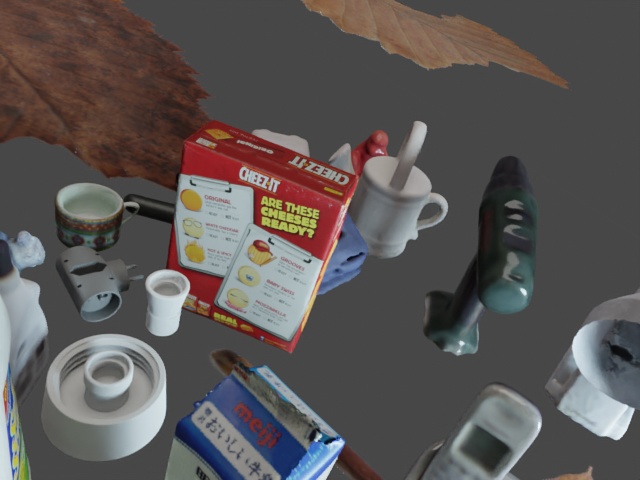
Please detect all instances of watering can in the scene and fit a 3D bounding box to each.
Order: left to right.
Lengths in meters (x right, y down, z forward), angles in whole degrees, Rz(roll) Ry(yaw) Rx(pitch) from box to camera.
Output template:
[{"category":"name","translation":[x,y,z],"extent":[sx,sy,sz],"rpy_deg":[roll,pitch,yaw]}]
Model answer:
[{"category":"watering can","translation":[0.097,-0.079,0.807],"extent":[0.173,0.194,0.101],"rpy_deg":[8,37,-14]}]

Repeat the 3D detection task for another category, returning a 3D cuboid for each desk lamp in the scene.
[{"category":"desk lamp","translation":[0.346,0.123,0.643],"extent":[0.117,0.213,0.204],"rpy_deg":[35,39,21]}]

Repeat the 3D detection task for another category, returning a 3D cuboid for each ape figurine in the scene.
[{"category":"ape figurine","translation":[0.088,-0.144,0.975],"extent":[0.078,0.092,0.076],"rpy_deg":[19,36,1]}]

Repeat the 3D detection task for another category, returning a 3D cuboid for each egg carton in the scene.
[{"category":"egg carton","translation":[-0.067,-0.112,0.882],"extent":[0.107,0.069,0.150],"rpy_deg":[9,37,-14]}]

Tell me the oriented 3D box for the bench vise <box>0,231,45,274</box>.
[{"category":"bench vise","translation":[-0.360,-0.011,0.490],"extent":[0.208,0.220,0.121],"rpy_deg":[-18,50,-40]}]

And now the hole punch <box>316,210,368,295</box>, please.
[{"category":"hole punch","translation":[0.007,0.003,0.748],"extent":[0.101,0.091,0.109],"rpy_deg":[39,41,25]}]

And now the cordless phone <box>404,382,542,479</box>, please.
[{"category":"cordless phone","translation":[0.149,0.210,0.464],"extent":[0.147,0.185,0.094],"rpy_deg":[30,37,15]}]

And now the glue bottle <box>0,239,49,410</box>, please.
[{"category":"glue bottle","translation":[-0.258,0.067,0.474],"extent":[0.037,0.173,0.078],"rpy_deg":[17,36,-3]}]

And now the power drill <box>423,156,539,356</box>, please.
[{"category":"power drill","translation":[0.199,0.029,0.702],"extent":[0.075,0.208,0.229],"rpy_deg":[18,36,-1]}]
